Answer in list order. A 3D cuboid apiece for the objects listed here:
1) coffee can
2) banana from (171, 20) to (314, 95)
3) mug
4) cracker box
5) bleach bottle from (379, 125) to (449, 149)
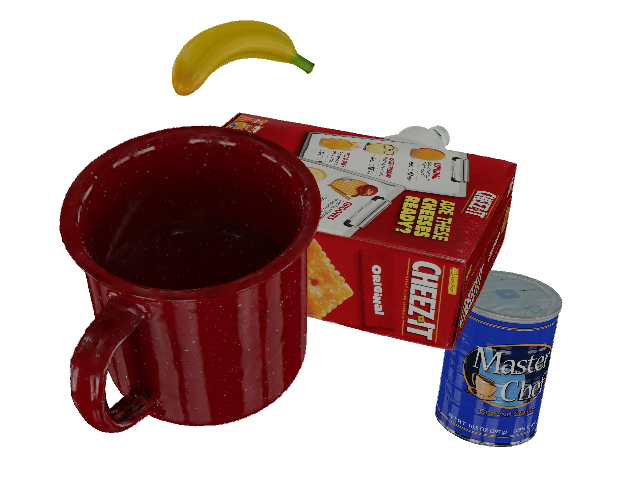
[{"bbox_3d":[0.171,0.113,1.038,0.103,0.140,0.103,5,23,-2],"label":"coffee can"},{"bbox_3d":[-0.084,-0.183,1.039,0.070,0.037,0.197,43,38,21],"label":"banana"},{"bbox_3d":[-0.051,0.024,0.399,0.093,0.081,0.117,19,47,19],"label":"mug"},{"bbox_3d":[0.008,-0.013,0.713,0.214,0.072,0.164,12,29,16],"label":"cracker box"},{"bbox_3d":[0.058,-0.079,1.261,0.103,0.068,0.250,29,46,34],"label":"bleach bottle"}]
